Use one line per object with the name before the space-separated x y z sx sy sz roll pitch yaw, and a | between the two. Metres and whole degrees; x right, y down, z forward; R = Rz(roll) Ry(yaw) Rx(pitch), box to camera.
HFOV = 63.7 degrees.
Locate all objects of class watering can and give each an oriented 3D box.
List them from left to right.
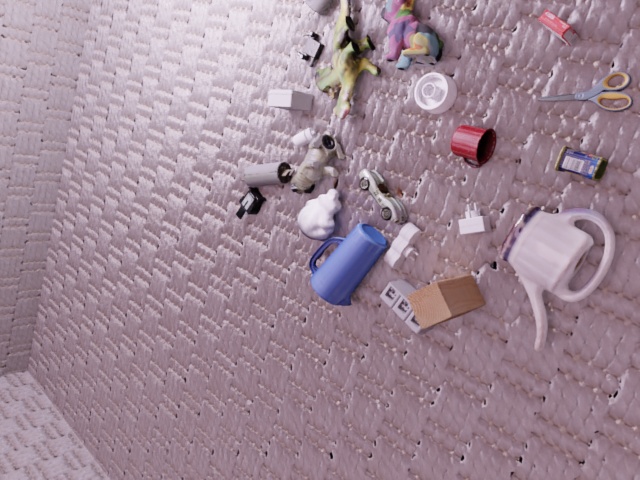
watering can | 0.518 0.069 1.195 0.227 0.104 0.343 39 113 34

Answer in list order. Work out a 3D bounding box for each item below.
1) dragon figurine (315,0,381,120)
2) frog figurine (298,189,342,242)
dragon figurine | 0.052 -0.558 1.593 0.239 0.122 0.417 -32 61 43
frog figurine | 0.005 -0.081 1.606 0.156 0.122 0.140 -62 36 35
